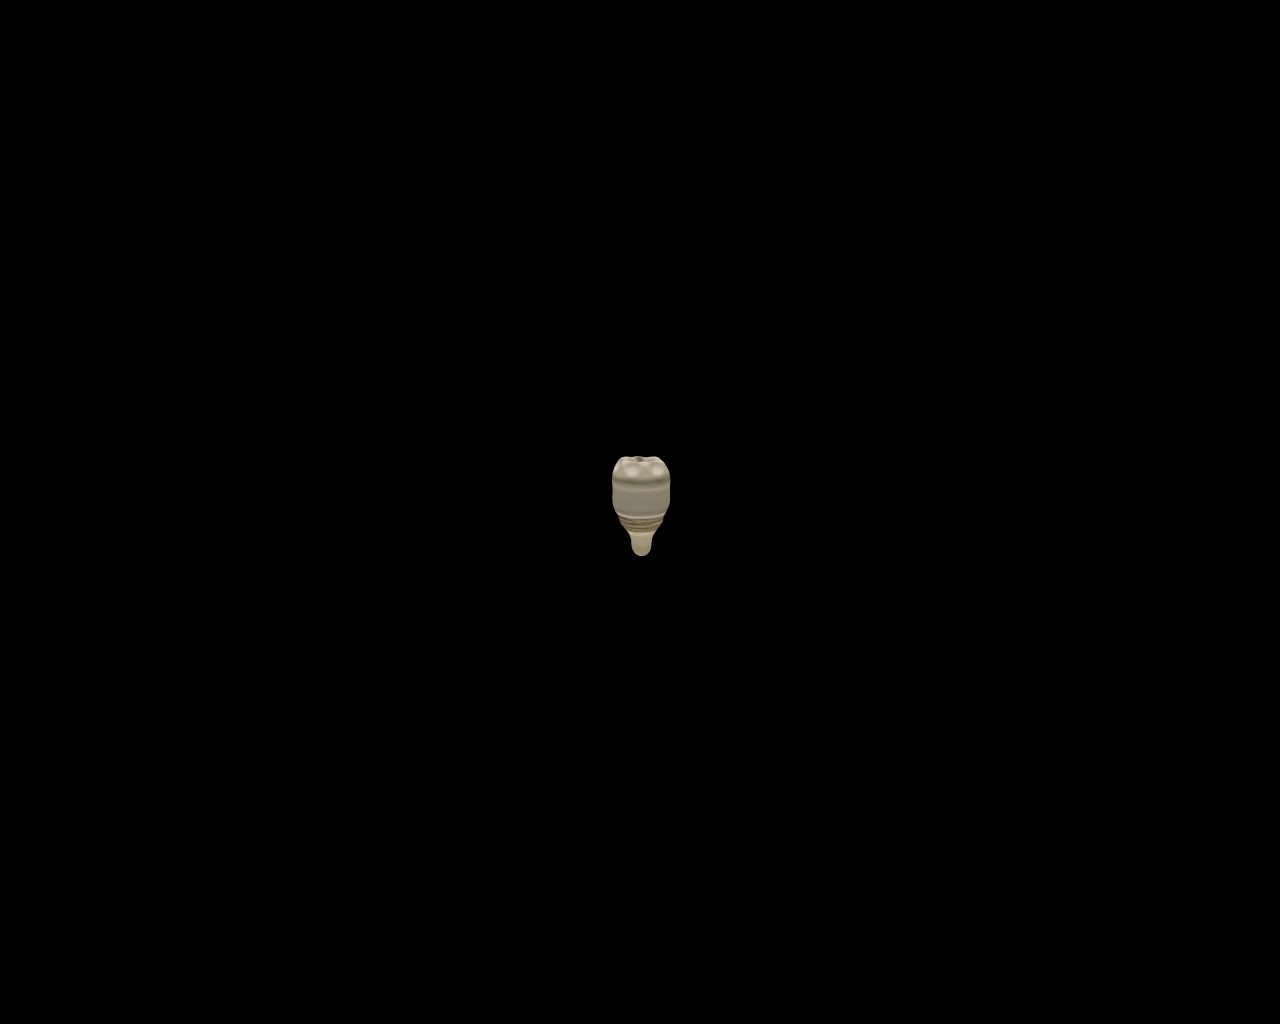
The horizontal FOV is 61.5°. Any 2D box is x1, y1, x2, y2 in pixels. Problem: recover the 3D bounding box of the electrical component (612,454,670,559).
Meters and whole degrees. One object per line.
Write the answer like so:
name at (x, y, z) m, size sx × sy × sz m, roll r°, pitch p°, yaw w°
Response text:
electrical component at (0.001, -0.003, 0.650) m, size 0.035 × 0.061 × 0.035 m, roll 0°, pitch 14°, yaw 0°
